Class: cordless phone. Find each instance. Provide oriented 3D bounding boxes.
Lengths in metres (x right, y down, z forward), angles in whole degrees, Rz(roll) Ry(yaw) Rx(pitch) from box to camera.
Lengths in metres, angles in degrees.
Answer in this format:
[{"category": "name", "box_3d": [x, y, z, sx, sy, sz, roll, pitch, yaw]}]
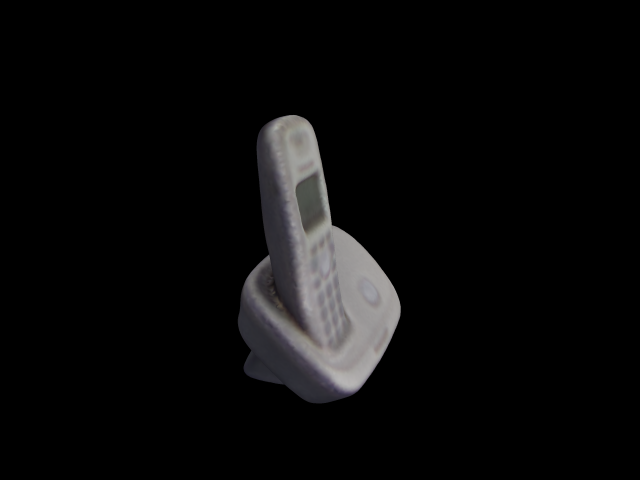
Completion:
[{"category": "cordless phone", "box_3d": [0.004, 0.001, 0.400, 0.094, 0.185, 0.148, 8, 24, 19]}]
